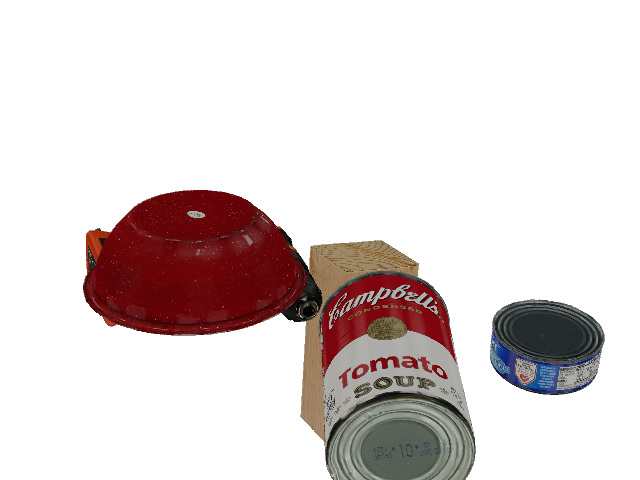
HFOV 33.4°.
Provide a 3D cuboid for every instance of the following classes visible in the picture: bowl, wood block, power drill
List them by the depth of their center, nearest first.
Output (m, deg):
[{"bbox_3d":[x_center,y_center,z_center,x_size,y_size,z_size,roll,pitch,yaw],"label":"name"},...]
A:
[{"bbox_3d":[-0.090,0.006,0.766,0.162,0.055,0.162,0,25,0],"label":"bowl"},{"bbox_3d":[-0.108,0.030,0.960,0.187,0.057,0.185,-6,25,-23],"label":"power drill"},{"bbox_3d":[0.041,0.113,1.164,0.090,0.206,0.091,-5,19,-24],"label":"wood block"}]

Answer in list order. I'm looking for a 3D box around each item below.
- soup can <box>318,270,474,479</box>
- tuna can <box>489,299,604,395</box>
[{"bbox_3d":[0.034,0.069,0.508,0.068,0.068,0.102,0,30,-1],"label":"soup can"},{"bbox_3d":[0.176,0.083,0.834,0.086,0.034,0.086,1,29,-1],"label":"tuna can"}]
